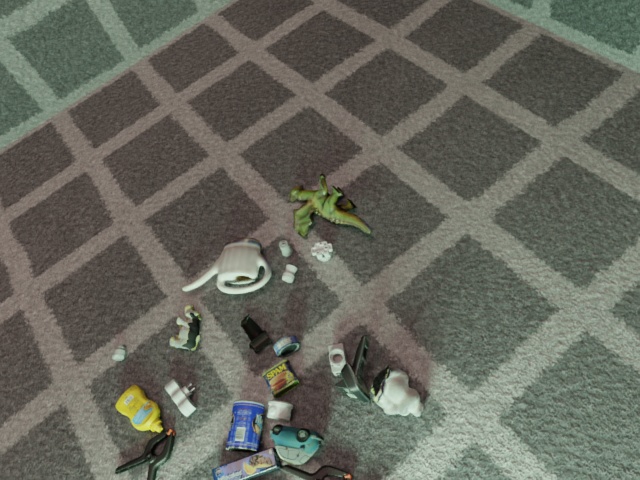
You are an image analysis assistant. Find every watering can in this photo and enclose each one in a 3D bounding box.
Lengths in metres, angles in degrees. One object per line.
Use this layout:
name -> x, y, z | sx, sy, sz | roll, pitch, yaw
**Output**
watering can -> -0.347, 0.100, 1.958 | 0.347, 0.102, 0.229 | -3, 57, 11

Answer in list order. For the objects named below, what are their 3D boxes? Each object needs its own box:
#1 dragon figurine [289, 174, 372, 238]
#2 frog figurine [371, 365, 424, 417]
dragon figurine -> 0.006, -0.102, 2.025 | 0.242, 0.120, 0.418 | -41, 54, 8
frog figurine -> 0.244, 0.474, 1.594 | 0.159, 0.120, 0.140 | 30, 55, -10
